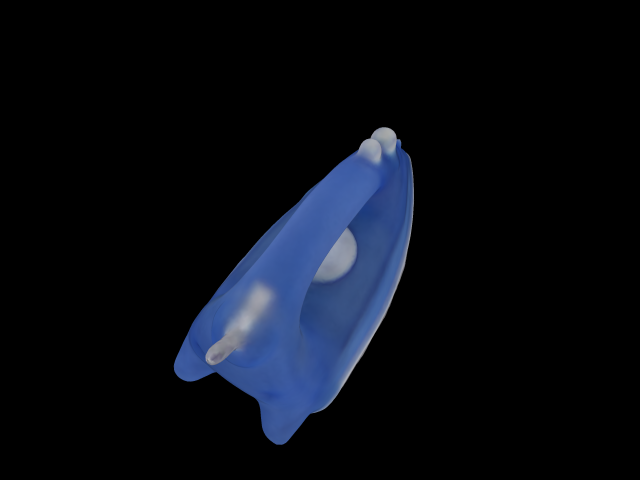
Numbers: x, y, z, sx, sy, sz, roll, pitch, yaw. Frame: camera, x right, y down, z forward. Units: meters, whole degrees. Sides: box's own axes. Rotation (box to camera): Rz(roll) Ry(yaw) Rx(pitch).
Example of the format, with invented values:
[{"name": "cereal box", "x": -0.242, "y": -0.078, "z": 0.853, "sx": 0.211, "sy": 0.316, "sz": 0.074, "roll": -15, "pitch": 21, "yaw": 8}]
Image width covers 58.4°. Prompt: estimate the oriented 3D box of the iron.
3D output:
[{"name": "iron", "x": 0.004, "y": 0.001, "z": 0.400, "sx": 0.118, "sy": 0.141, "sz": 0.258, "roll": 30, "pitch": 70, "yaw": 12}]
